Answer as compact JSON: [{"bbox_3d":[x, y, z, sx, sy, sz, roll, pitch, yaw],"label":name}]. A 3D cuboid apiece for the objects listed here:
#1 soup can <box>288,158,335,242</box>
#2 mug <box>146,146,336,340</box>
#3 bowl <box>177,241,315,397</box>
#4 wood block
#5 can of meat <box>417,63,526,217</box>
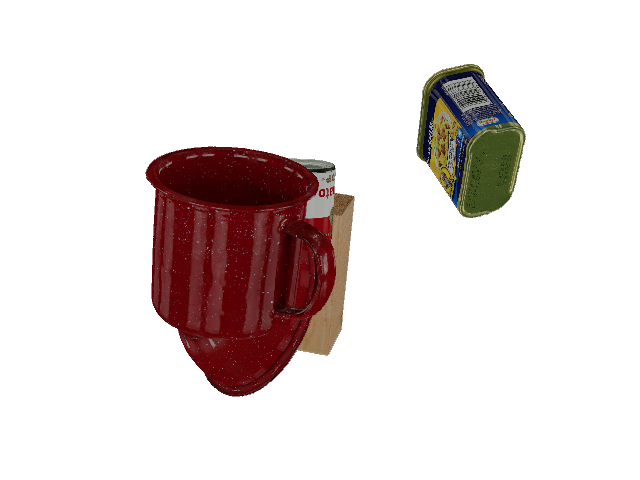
[{"bbox_3d":[-0.020,-0.029,1.088,0.068,0.102,0.068,3,13,-1],"label":"soup can"},{"bbox_3d":[-0.041,0.005,0.582,0.117,0.081,0.093,20,27,29],"label":"mug"},{"bbox_3d":[-0.073,0.045,0.887,0.055,0.162,0.162,23,-14,-36],"label":"bowl"},{"bbox_3d":[-0.013,0.041,1.477,0.090,0.206,0.090,9,22,10],"label":"wood block"},{"bbox_3d":[0.126,-0.082,0.901,0.057,0.102,0.084,-14,48,-15],"label":"can of meat"}]
